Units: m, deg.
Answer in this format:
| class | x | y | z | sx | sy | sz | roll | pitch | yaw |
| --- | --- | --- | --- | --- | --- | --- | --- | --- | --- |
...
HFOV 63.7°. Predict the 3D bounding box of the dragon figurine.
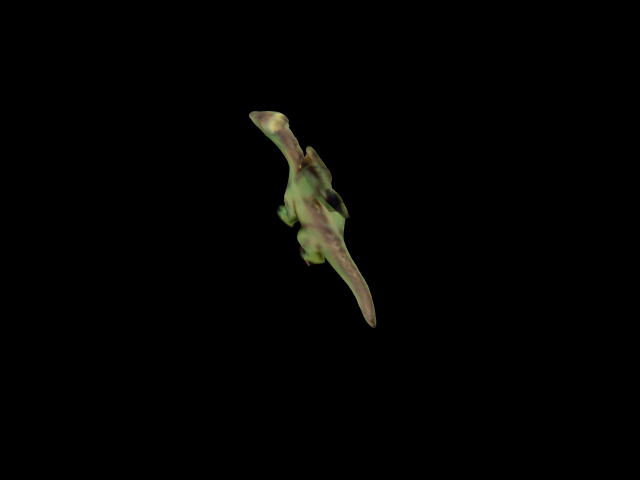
| class | x | y | z | sx | sy | sz | roll | pitch | yaw |
| --- | --- | --- | --- | --- | --- | --- | --- | --- | --- |
| dragon figurine | 0.003 | -0.043 | 0.850 | 0.122 | 0.413 | 0.240 | -31 | -11 | -6 |
